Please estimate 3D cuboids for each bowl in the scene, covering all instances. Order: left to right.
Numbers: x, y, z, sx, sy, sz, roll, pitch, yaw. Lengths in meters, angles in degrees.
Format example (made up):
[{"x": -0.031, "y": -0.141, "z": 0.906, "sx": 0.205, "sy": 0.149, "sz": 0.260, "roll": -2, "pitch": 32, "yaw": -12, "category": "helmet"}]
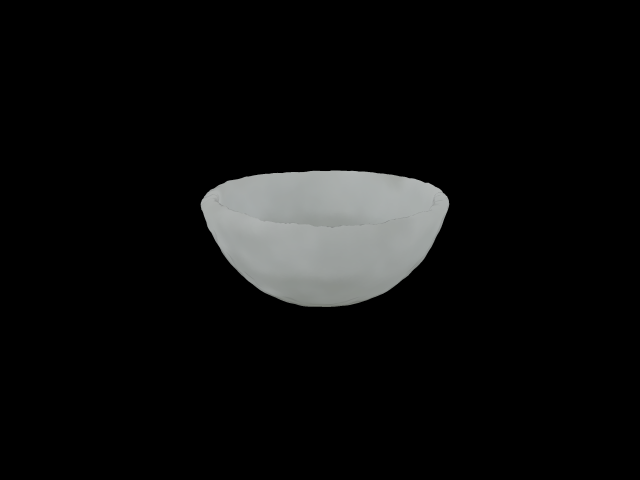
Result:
[{"x": 0.004, "y": 0.001, "z": 0.400, "sx": 0.167, "sy": 0.075, "sz": 0.167, "roll": 0, "pitch": 18, "yaw": 0, "category": "bowl"}]
